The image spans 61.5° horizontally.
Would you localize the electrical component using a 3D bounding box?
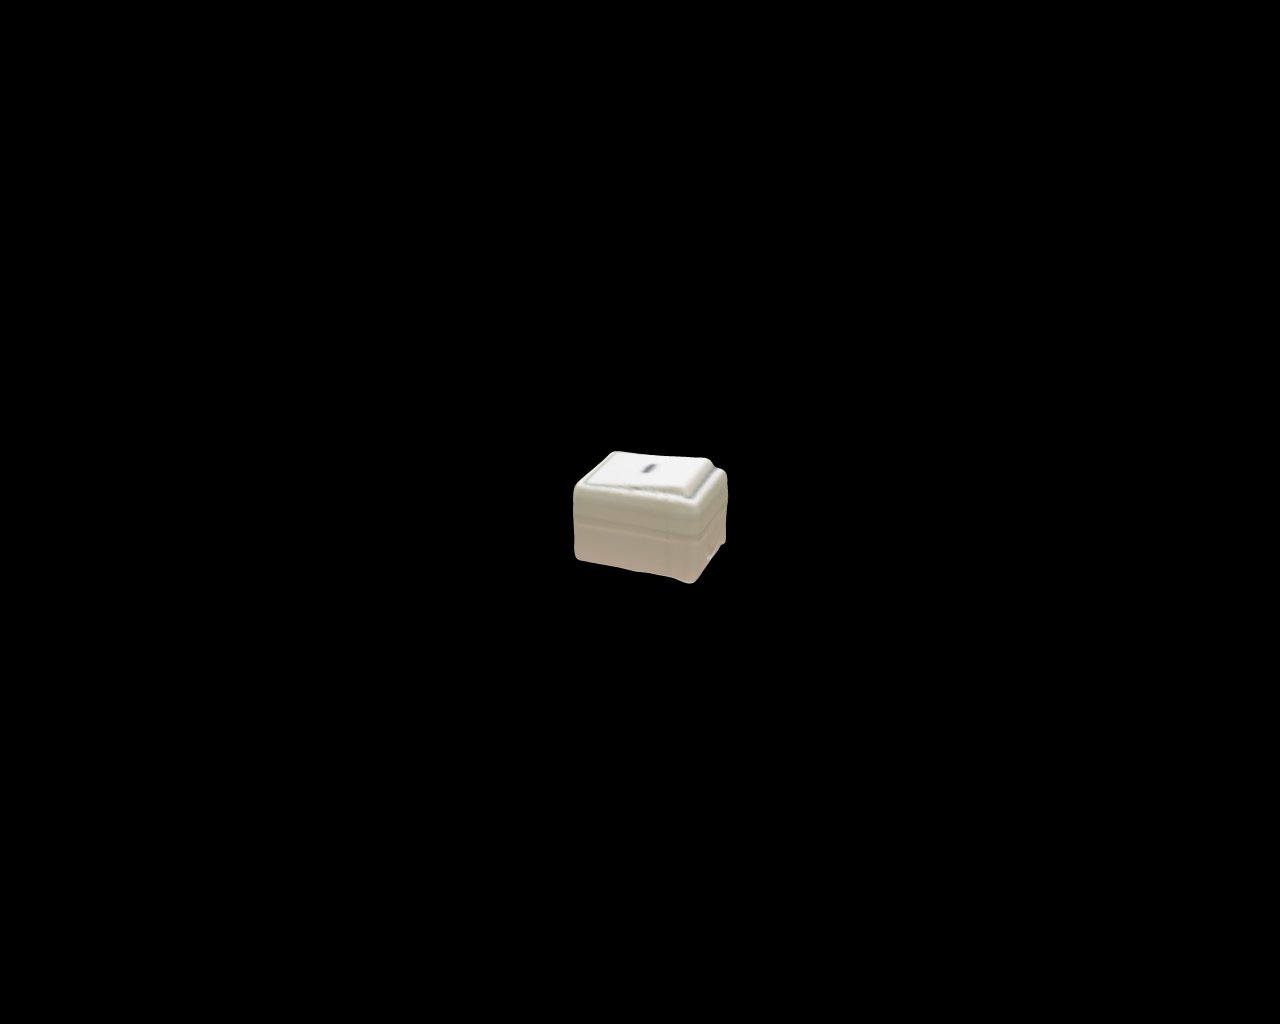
[{"bbox_3d":[0.001,-0.003,0.650,0.096,0.061,0.062,10,28,20],"label":"electrical component"}]
